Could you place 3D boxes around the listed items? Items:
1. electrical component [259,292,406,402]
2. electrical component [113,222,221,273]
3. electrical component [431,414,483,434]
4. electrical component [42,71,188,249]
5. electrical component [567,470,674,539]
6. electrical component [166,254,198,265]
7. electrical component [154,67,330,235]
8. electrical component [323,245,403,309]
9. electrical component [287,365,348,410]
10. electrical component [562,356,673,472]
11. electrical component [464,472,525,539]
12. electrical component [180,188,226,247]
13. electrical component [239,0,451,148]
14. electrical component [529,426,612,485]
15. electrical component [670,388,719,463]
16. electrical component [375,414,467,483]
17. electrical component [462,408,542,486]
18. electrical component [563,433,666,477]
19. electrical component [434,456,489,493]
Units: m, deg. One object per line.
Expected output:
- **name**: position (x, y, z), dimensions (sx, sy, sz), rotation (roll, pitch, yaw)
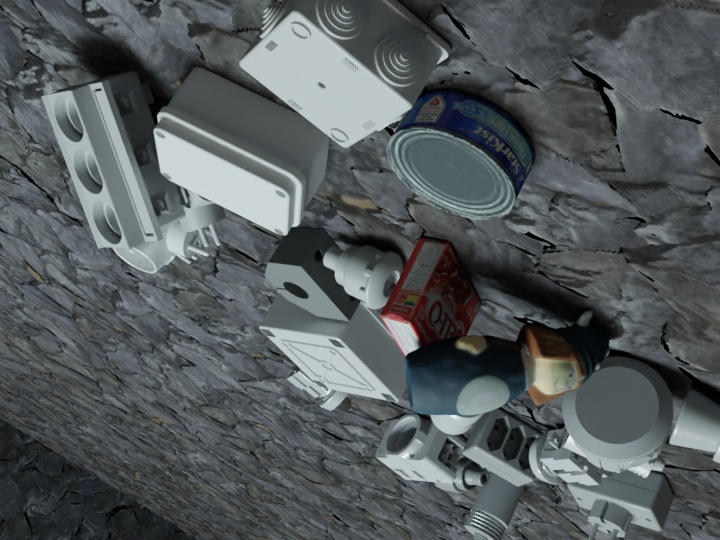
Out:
- **electrical component**: position (-0.017, 0.066, 0.988), dimensions (0.109, 0.056, 0.108), rotation (5, 147, 43)
- **electrical component**: position (-0.158, -0.034, 0.920), dimensions (0.079, 0.077, 0.043), rotation (21, 155, 17)
- **electrical component**: position (0.092, 0.125, 0.999), dimensions (0.045, 0.045, 0.055), rotation (28, 156, 3)
- **electrical component**: position (-0.182, -0.084, 0.812), dimensions (0.079, 0.063, 0.121), rotation (2, 116, 46)
- **electrical component**: position (0.234, 0.220, 0.992), dimensions (0.083, 0.075, 0.047), rotation (11, 151, 36)
- **electrical component**: position (-0.187, -0.031, 1.002), dimensions (0.079, 0.043, 0.077), rotation (36, 155, -16)
- **electrical component**: position (-0.085, -0.082, 0.766), dimensions (0.113, 0.057, 0.078), rotation (26, 156, 7)
- **electrical component**: position (0.000, 0.000, 0.855), dimensions (0.062, 0.048, 0.048), rotation (24, 157, 28)
- **electrical component**: position (-0.039, 0.114, 1.125), dimensions (0.055, 0.048, 0.066), rotation (40, 156, -6)
- **electrical component**: position (0.195, 0.110, 0.812), dimensions (0.080, 0.080, 0.051), rotation (18, 160, 24)
- **electrical component**: position (0.144, 0.262, 1.171), dimensions (0.043, 0.081, 0.043), rotation (24, 156, 12)
- **electrical component**: position (-0.133, -0.055, 0.868), dimensions (0.077, 0.044, 0.079), rotation (-4, 110, 51)
- **electrical component**: position (-0.012, -0.122, 0.616), dimensions (0.100, 0.048, 0.100), rotation (37, 155, -17)
- **electrical component**: position (0.189, 0.170, 0.982), dimensions (0.066, 0.048, 0.055), rotation (40, 147, -24)
- **electrical component**: position (0.262, 0.117, 0.792), dimensions (0.055, 0.045, 0.045), rotation (21, 155, 19)
- **electrical component**: position (0.064, 0.192, 1.158), dimensions (0.056, 0.050, 0.089), rotation (40, 154, -24)
- **electrical component**: position (0.136, 0.175, 1.047), dimensions (0.066, 0.047, 0.076), rotation (31, 156, -3)
- **electrical component**: position (0.217, 0.147, 0.904), dimensions (0.081, 0.043, 0.043), rotation (25, 156, 10)
- **electrical component**: position (0.112, 0.222, 1.175), dimensions (0.062, 0.043, 0.043), rotation (2, 145, 45)
